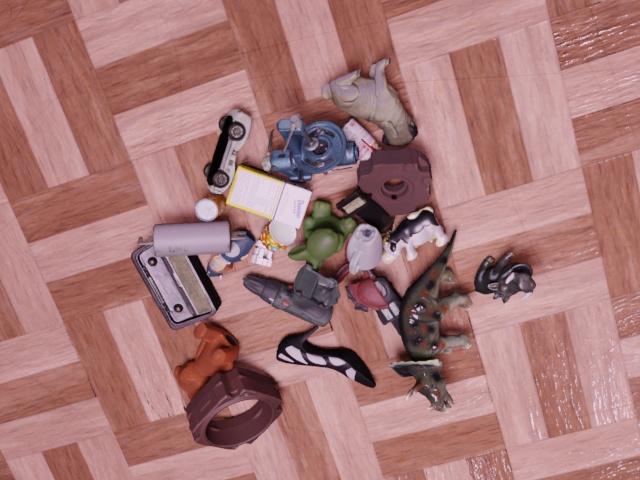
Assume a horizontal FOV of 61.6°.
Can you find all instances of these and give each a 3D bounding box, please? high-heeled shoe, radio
[{"bbox_3d":[0.011,0.319,1.345,0.248,0.086,0.145,44,107,-3],"label":"high-heeled shoe"},{"bbox_3d":[-0.350,0.095,1.311,0.131,0.073,0.229,-25,98,8],"label":"radio"}]

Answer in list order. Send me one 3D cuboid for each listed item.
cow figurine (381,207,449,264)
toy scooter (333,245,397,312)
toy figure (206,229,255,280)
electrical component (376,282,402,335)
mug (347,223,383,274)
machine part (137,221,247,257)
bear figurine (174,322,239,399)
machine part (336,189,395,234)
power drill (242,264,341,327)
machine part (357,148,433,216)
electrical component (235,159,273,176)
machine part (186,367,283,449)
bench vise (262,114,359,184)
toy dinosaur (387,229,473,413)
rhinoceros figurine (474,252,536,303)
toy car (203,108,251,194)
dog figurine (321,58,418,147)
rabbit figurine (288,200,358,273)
[{"bbox_3d":[0.202,-0.008,1.246,0.167,0.068,0.098,-27,117,17],"label":"cow figurine"},{"bbox_3d":[0.087,0.100,1.268,0.135,0.075,0.184,-33,69,8],"label":"toy scooter"},{"bbox_3d":[-0.224,0.037,1.302,0.154,0.057,0.064,-42,59,13],"label":"toy figure"},{"bbox_3d":[0.177,0.171,1.312,0.075,0.048,0.119,-36,100,11],"label":"electrical component"},{"bbox_3d":[0.093,0.018,1.197,0.081,0.107,0.109,30,66,19],"label":"mug"},{"bbox_3d":[-0.288,-0.003,1.221,0.243,0.079,0.079,-3,104,-9],"label":"machine part"},{"bbox_3d":[-0.300,0.308,1.338,0.196,0.132,0.120,-41,67,8],"label":"bear figurine"},{"bbox_3d":[0.107,-0.060,1.209,0.138,0.039,0.084,31,128,-27],"label":"machine part"},{"bbox_3d":[-0.059,0.125,1.249,0.232,0.086,0.207,30,148,-11],"label":"power drill"},{"bbox_3d":[0.165,-0.125,1.196,0.179,0.056,0.179,2,140,1],"label":"machine part"},{"bbox_3d":[-0.155,-0.143,1.258,0.102,0.045,0.078,26,102,-3],"label":"electrical component"},{"bbox_3d":[-0.209,0.420,1.327,0.201,0.087,0.201,-48,133,12],"label":"machine part"},{"bbox_3d":[-0.039,-0.199,1.135,0.224,0.240,0.129,8,78,18],"label":"bench vise"},{"bbox_3d":[0.245,0.185,1.247,0.192,0.131,0.404,-9,96,-26],"label":"toy dinosaur"},{"bbox_3d":[0.414,0.088,1.211,0.112,0.190,0.073,-44,98,-15],"label":"rhinoceros figurine"},{"bbox_3d":[-0.214,-0.201,1.231,0.056,0.074,0.201,10,108,-37],"label":"toy car"},{"bbox_3d":[0.110,-0.276,1.173,0.172,0.121,0.190,-18,104,10],"label":"dog figurine"},{"bbox_3d":[-0.003,-0.004,1.218,0.121,0.170,0.159,41,102,-6],"label":"rabbit figurine"}]
